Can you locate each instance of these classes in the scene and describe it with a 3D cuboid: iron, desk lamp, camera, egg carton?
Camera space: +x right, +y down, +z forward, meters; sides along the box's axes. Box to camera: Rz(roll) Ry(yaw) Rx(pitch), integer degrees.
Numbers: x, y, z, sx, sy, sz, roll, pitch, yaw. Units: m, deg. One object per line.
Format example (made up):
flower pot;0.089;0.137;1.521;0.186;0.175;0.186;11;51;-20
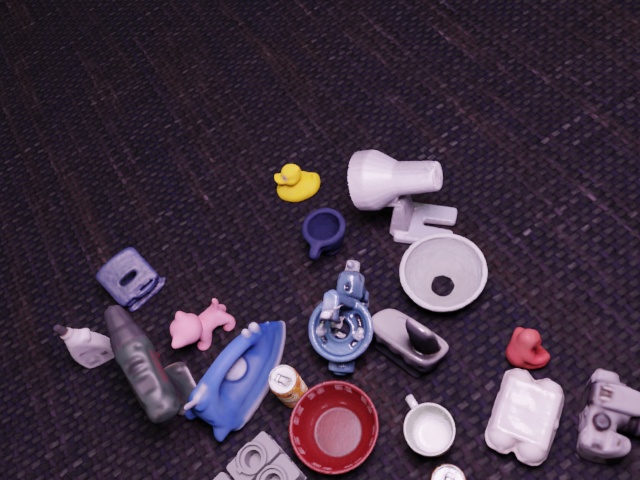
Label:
iron;-0.157;0.236;1.079;0.118;0.142;0.258;25;68;24
desk lamp;0.170;-0.089;1.153;0.202;0.214;0.118;8;62;17
camera;0.498;0.292;0.926;0.136;0.101;0.143;13;64;19
egg carton;0.349;0.299;0.973;0.107;0.069;0.150;17;65;21

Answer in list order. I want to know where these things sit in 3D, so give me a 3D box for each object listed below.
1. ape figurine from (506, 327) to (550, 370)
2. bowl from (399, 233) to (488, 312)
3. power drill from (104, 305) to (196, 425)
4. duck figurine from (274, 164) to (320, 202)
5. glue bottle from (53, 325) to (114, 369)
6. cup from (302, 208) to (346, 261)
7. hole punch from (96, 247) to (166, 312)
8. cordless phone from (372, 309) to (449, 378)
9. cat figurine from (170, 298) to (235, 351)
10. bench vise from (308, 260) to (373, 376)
ape figurine;0.370;0.188;1.020;0.076;0.092;0.077;-17;58;3
bowl;0.241;0.074;1.124;0.167;0.075;0.167;-5;59;9
power drill;-0.310;0.245;1.068;0.075;0.209;0.229;-34;59;-8
duck figurine;-0.055;-0.140;1.307;0.104;0.086;0.077;-11;59;6
glue bottle;-0.478;0.206;1.149;0.078;0.173;0.037;-25;58;-2
cup;0.011;0.004;1.204;0.091;0.095;0.118;11;63;19
hole punch;-0.412;0.085;1.253;0.109;0.091;0.100;-44;61;-14
cordless phone;0.154;0.161;1.028;0.147;0.185;0.094;29;70;26
cat figurine;-0.246;0.168;1.152;0.128;0.118;0.067;-42;60;-12
bench vise;0.030;0.124;1.057;0.121;0.220;0.207;-12;59;6
